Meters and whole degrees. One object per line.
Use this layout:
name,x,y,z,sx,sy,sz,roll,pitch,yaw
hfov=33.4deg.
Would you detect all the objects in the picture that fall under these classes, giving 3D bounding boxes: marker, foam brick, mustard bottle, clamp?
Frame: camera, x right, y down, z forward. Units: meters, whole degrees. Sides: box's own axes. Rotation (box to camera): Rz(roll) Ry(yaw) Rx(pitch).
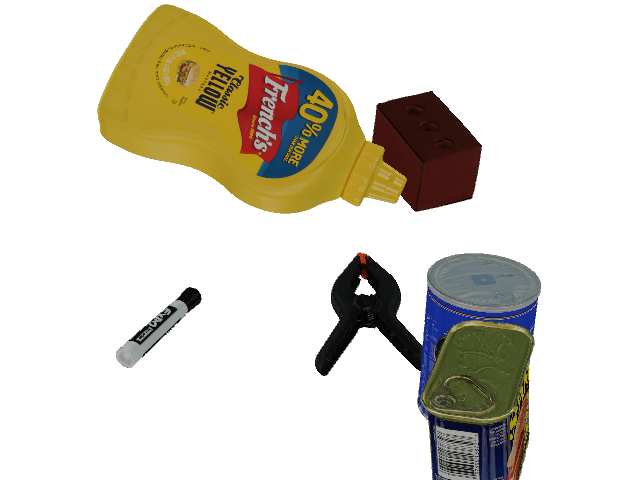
marker,-0.142,0.075,0.958,0.020,0.020,0.121,0,25,27
foam brick,0.080,-0.069,0.825,0.052,0.051,0.078,-16,47,-22
mustard bottle,-0.036,-0.070,0.673,0.191,0.096,0.058,25,-24,3
clamp,0.062,0.084,1.186,0.120,0.171,0.039,7,-43,2

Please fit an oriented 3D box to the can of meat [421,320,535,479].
can of meat,0.103,0.114,0.682,0.057,0.084,0.102,5,30,19

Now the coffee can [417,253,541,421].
coffee can,0.146,0.096,0.997,0.103,0.140,0.103,1,26,-1
